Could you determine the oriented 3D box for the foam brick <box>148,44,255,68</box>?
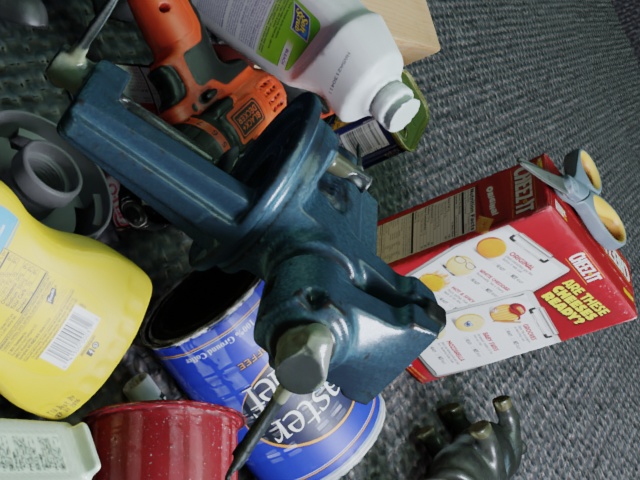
[{"bbox_3d":[-0.087,-0.116,0.813,0.078,0.051,0.053,-14,84,-61],"label":"foam brick"}]

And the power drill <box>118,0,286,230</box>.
[{"bbox_3d":[-0.110,-0.116,0.687,0.187,0.057,0.184,60,34,-17],"label":"power drill"}]

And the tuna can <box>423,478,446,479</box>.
[{"bbox_3d":[0.093,0.233,0.835,0.033,0.086,0.086,-33,99,-59],"label":"tuna can"}]

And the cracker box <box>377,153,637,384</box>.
[{"bbox_3d":[0.136,0.032,0.916,0.164,0.214,0.072,44,36,-36],"label":"cracker box"}]

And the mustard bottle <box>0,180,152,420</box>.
[{"bbox_3d":[-0.179,0.014,0.528,0.191,0.096,0.058,37,-3,-42],"label":"mustard bottle"}]

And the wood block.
[{"bbox_3d":[0.014,-0.199,0.926,0.205,0.090,0.091,-9,81,-61],"label":"wood block"}]

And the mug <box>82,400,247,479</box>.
[{"bbox_3d":[-0.087,0.145,0.603,0.117,0.093,0.081,91,-3,-66],"label":"mug"}]

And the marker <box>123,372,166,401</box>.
[{"bbox_3d":[-0.082,0.134,0.675,0.121,0.020,0.020,56,30,-19],"label":"marker"}]

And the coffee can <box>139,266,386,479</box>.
[{"bbox_3d":[-0.036,0.085,0.702,0.140,0.103,0.102,55,31,-22],"label":"coffee can"}]

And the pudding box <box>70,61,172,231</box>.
[{"bbox_3d":[-0.117,-0.065,0.739,0.089,0.039,0.113,-9,80,-60],"label":"pudding box"}]

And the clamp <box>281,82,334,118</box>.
[{"bbox_3d":[-0.052,-0.197,0.946,0.210,0.036,0.164,63,29,-9],"label":"clamp"}]

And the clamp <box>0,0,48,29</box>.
[{"bbox_3d":[-0.223,-0.136,0.536,0.171,0.120,0.039,56,1,-15],"label":"clamp"}]

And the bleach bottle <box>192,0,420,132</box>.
[{"bbox_3d":[-0.027,-0.160,0.775,0.067,0.103,0.251,-24,60,-40],"label":"bleach bottle"}]

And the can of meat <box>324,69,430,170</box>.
[{"bbox_3d":[0.048,-0.107,1.002,0.057,0.084,0.102,57,30,-19],"label":"can of meat"}]

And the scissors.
[{"bbox_3d":[0.189,-0.053,0.825,0.201,0.016,0.096,34,39,-46],"label":"scissors"}]
